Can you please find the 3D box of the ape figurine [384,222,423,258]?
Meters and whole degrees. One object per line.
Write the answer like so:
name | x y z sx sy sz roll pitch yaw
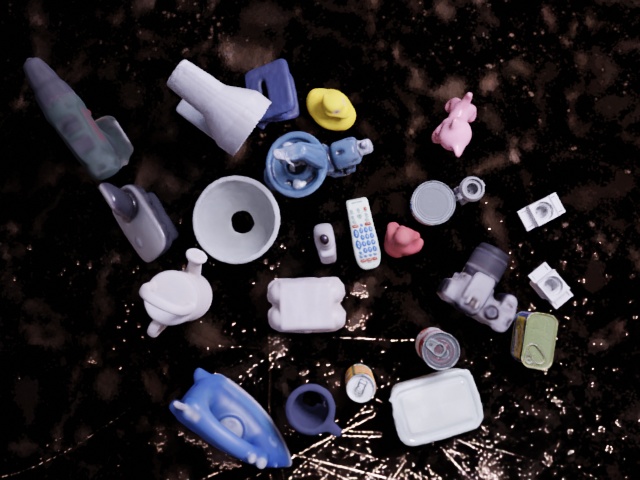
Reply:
ape figurine | 0.157 -0.002 1.091 0.076 0.092 0.078 -37 86 -1

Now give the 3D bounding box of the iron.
iron | -0.160 0.355 1.053 0.258 0.141 0.119 36 88 3

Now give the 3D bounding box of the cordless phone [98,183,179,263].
cordless phone | -0.346 -0.036 1.057 0.094 0.185 0.147 -36 86 -1

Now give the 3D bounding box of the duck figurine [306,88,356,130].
duck figurine | 0.021 -0.262 1.111 0.104 0.086 0.077 32 88 3

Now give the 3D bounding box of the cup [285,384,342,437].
cup | -0.006 0.318 1.075 0.117 0.095 0.092 39 88 3

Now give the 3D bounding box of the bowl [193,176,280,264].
bowl | -0.156 -0.036 1.108 0.167 0.075 0.167 0 87 1

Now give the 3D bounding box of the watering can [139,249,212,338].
watering can | -0.265 0.097 1.044 0.101 0.194 0.173 9 87 2

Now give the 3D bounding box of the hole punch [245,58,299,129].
hole punch | -0.097 -0.283 1.113 0.101 0.091 0.109 -12 86 1

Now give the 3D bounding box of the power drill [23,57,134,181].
power drill | -0.433 -0.208 1.057 0.075 0.208 0.229 -34 86 0

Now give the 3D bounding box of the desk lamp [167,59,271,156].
desk lamp | -0.187 -0.241 1.051 0.203 0.213 0.118 35 88 3

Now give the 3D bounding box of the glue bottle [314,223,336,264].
glue bottle | 0.010 0.004 1.053 0.037 0.173 0.078 -12 86 1

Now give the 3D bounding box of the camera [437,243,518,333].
camera | 0.314 0.084 1.078 0.143 0.101 0.137 30 88 3

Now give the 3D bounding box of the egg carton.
egg carton | -0.026 0.125 1.099 0.150 0.069 0.107 -3 87 1

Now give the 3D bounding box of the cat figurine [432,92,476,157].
cat figurine | 0.260 -0.219 1.088 0.067 0.118 0.128 23 88 3

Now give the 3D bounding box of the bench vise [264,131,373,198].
bench vise | -0.014 -0.160 1.040 0.207 0.220 0.121 -33 86 -1
